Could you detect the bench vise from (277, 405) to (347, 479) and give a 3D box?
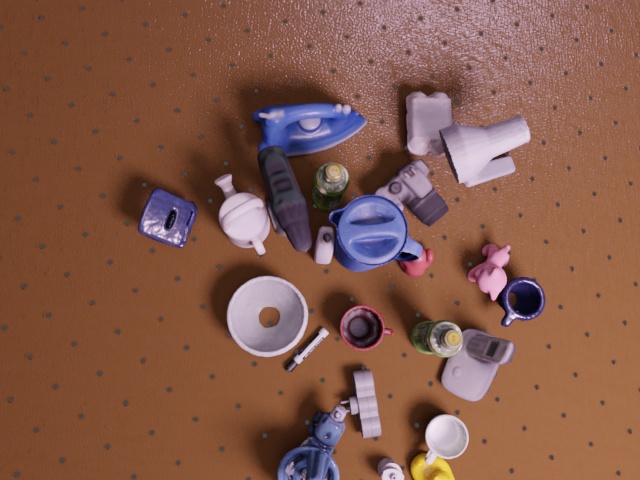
[{"bbox_3d":[-0.016,0.421,1.103,0.121,0.219,0.207,10,81,-1],"label":"bench vise"}]

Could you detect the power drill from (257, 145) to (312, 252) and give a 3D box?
[{"bbox_3d":[-0.067,-0.071,1.181,0.075,0.208,0.229,-20,83,-6],"label":"power drill"}]

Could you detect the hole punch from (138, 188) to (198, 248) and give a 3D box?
[{"bbox_3d":[-0.322,-0.046,1.222,0.101,0.091,0.109,19,81,0],"label":"hole punch"}]

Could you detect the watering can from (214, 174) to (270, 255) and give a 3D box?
[{"bbox_3d":[-0.163,-0.052,1.180,0.173,0.194,0.101,39,81,3],"label":"watering can"}]

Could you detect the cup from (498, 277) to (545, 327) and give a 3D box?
[{"bbox_3d":[0.417,0.140,1.234,0.091,0.095,0.118,37,81,3],"label":"cup"}]

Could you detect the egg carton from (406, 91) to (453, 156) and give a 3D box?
[{"bbox_3d":[0.247,-0.264,1.300,0.107,0.069,0.150,-1,81,-3],"label":"egg carton"}]

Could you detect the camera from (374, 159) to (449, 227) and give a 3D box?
[{"bbox_3d":[0.206,-0.089,1.254,0.143,0.101,0.137,-41,85,-8],"label":"camera"}]

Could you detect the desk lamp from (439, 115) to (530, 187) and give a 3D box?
[{"bbox_3d":[0.342,-0.192,1.221,0.203,0.213,0.118,-19,82,-6],"label":"desk lamp"}]

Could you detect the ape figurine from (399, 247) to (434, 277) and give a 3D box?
[{"bbox_3d":[0.209,0.040,1.239,0.078,0.092,0.076,16,81,0],"label":"ape figurine"}]

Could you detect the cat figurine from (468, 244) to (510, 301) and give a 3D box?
[{"bbox_3d":[0.373,0.065,1.232,0.067,0.117,0.128,30,81,2],"label":"cat figurine"}]

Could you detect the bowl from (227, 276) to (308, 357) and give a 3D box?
[{"bbox_3d":[-0.110,0.161,1.211,0.167,0.074,0.167,1,81,-3],"label":"bowl"}]

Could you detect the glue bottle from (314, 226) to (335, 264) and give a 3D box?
[{"bbox_3d":[0.011,0.004,1.192,0.037,0.173,0.078,5,81,-2],"label":"glue bottle"}]

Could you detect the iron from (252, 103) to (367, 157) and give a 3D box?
[{"bbox_3d":[-0.016,-0.264,1.248,0.258,0.141,0.119,-10,82,-5],"label":"iron"}]

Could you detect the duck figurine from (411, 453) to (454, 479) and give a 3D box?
[{"bbox_3d":[0.238,0.489,1.175,0.104,0.086,0.077,40,81,3],"label":"duck figurine"}]

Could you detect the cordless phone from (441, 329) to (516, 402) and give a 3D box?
[{"bbox_3d":[0.327,0.257,1.165,0.094,0.185,0.148,24,81,1],"label":"cordless phone"}]
